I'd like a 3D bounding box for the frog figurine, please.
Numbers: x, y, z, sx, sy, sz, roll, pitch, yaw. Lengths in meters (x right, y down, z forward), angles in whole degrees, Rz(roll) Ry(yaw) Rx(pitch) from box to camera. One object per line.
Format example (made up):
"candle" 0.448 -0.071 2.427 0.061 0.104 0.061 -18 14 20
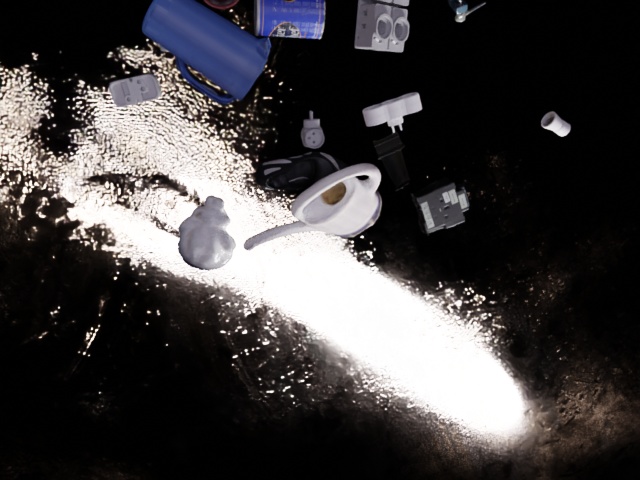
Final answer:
"frog figurine" -0.252 -0.015 1.180 0.137 0.124 0.157 30 112 1

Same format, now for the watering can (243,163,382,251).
"watering can" 0.004 -0.060 1.186 0.344 0.106 0.222 -34 152 20
